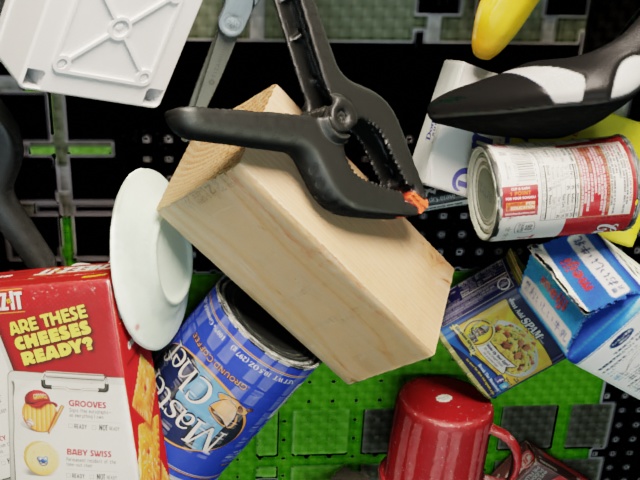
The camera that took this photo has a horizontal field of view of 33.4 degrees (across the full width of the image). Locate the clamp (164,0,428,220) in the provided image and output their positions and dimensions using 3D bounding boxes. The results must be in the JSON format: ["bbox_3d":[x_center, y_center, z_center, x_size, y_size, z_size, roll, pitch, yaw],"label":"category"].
[{"bbox_3d":[0.003,-0.090,0.715,0.036,0.164,0.209,-8,145,47],"label":"clamp"}]

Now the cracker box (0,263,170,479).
[{"bbox_3d":[-0.202,0.129,0.770,0.164,0.072,0.214,-5,101,8],"label":"cracker box"}]

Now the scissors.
[{"bbox_3d":[-0.072,-0.168,0.733,0.096,0.016,0.202,35,110,-20],"label":"scissors"}]

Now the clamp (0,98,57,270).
[{"bbox_3d":[-0.244,-0.040,0.771,0.120,0.039,0.172,9,117,-11],"label":"clamp"}]

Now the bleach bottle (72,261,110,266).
[{"bbox_3d":[-0.227,0.099,0.837,0.102,0.068,0.251,38,106,-17],"label":"bleach bottle"}]

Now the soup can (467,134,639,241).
[{"bbox_3d":[0.159,-0.036,0.733,0.102,0.068,0.068,-5,119,-9],"label":"soup can"}]

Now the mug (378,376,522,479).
[{"bbox_3d":[0.110,0.170,0.887,0.117,0.093,0.081,16,115,21],"label":"mug"}]

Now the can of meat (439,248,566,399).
[{"bbox_3d":[0.146,0.071,0.862,0.084,0.057,0.102,-32,116,14],"label":"can of meat"}]

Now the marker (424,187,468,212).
[{"bbox_3d":[0.086,-0.032,0.821,0.121,0.020,0.020,-10,119,0],"label":"marker"}]

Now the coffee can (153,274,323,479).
[{"bbox_3d":[-0.079,0.110,0.833,0.102,0.103,0.140,33,110,-21],"label":"coffee can"}]

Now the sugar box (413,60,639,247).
[{"bbox_3d":[0.162,-0.063,0.787,0.176,0.048,0.093,15,99,-16],"label":"sugar box"}]

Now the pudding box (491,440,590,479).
[{"bbox_3d":[0.187,0.247,0.971,0.090,0.039,0.114,33,110,-21],"label":"pudding box"}]

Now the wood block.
[{"bbox_3d":[-0.006,0.001,0.775,0.090,0.090,0.206,-25,122,37],"label":"wood block"}]

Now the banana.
[{"bbox_3d":[0.171,-0.196,0.690,0.198,0.037,0.069,-34,117,13],"label":"banana"}]
